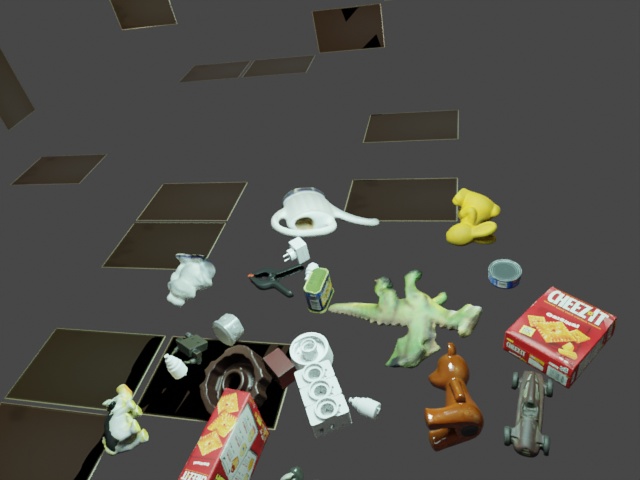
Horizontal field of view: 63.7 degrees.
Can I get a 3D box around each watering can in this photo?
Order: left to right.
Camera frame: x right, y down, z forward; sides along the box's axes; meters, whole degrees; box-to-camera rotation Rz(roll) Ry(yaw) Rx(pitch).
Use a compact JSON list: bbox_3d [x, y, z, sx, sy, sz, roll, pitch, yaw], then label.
[{"bbox_3d":[0.005,-0.086,1.715,0.348,0.101,0.229,-5,37,-11],"label":"watering can"}]

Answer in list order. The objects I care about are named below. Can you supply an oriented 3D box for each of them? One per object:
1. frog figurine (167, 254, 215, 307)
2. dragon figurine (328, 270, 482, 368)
[{"bbox_3d":[-0.395,0.128,1.578,0.137,0.121,0.161,7,78,10],"label":"frog figurine"},{"bbox_3d":[0.200,0.210,1.285,0.408,0.120,0.249,-18,33,20],"label":"dragon figurine"}]
